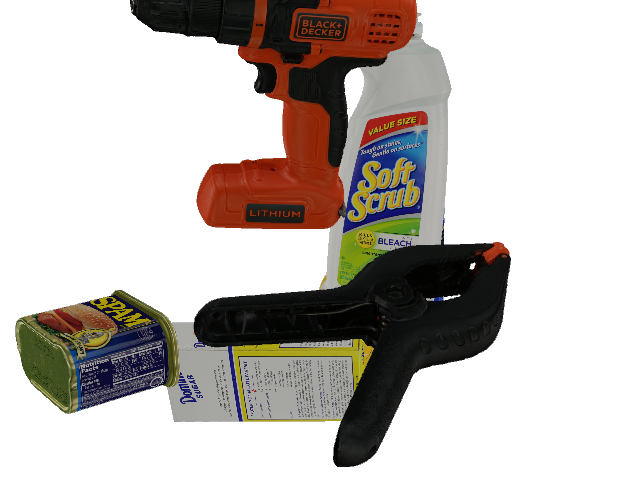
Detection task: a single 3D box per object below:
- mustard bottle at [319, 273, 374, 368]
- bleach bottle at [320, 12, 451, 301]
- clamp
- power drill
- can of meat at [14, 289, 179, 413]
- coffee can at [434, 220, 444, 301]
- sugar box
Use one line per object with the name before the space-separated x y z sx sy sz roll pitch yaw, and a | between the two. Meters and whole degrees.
mustard bottle | 0.046 0.089 1.449 0.096 0.192 0.058 -3 21 -7
bleach bottle | 0.055 -0.064 0.893 0.103 0.251 0.068 6 18 13
clamp | 0.037 0.047 0.524 0.171 0.039 0.120 -19 46 -25
power drill | -0.039 -0.095 0.720 0.184 0.188 0.057 2 39 -12
can of meat | -0.165 0.080 0.782 0.083 0.057 0.102 -14 22 -34
coffee can | 0.076 0.008 1.088 0.103 0.140 0.103 -1 14 0
sugar box | -0.049 0.118 0.959 0.176 0.093 0.048 1 36 7
